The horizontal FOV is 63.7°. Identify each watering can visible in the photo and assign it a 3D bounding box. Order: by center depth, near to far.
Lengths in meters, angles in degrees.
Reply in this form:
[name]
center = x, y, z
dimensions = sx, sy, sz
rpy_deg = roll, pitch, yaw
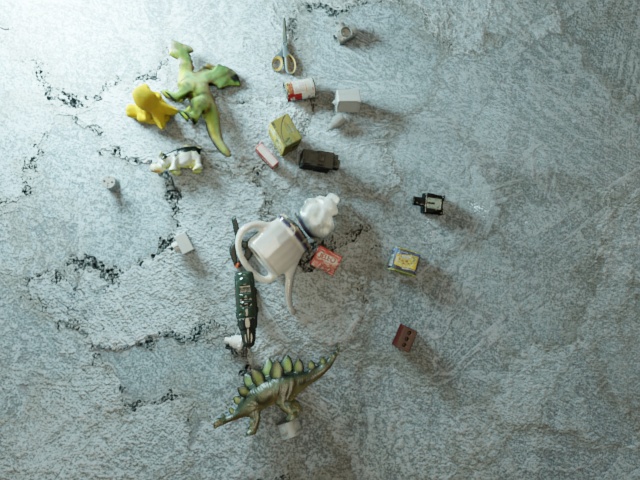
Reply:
[watering can]
center = -0.125, 0.064, 1.699
dimensions = 0.226, 0.104, 0.344
rpy_deg = -42, -71, -13

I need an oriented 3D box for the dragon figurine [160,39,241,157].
[dragon figurine]
center = -0.367, -0.486, 1.700
dimensions = 0.409, 0.121, 0.245
rpy_deg = 46, -106, -4

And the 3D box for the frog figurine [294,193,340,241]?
[frog figurine]
center = 0.005, -0.086, 1.717
dimensions = 0.159, 0.121, 0.139
rpy_deg = -37, -106, 3
